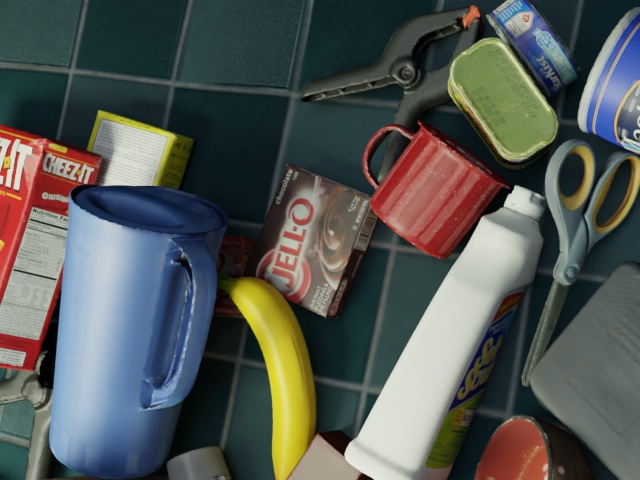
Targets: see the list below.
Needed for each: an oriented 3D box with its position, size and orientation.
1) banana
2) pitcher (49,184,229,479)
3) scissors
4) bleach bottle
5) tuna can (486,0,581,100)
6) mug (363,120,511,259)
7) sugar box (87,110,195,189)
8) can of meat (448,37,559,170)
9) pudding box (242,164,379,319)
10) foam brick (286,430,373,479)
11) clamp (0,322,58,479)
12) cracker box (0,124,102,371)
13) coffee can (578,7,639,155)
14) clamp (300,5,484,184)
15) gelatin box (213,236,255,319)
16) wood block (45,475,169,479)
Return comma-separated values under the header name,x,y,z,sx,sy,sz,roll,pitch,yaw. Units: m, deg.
name,x,y,z,sx,sy,sz,roll,pitch,yaw
banana,-0.037,0.113,0.920,0.070,0.037,0.198,-22,84,44
pitcher,-0.158,0.082,0.911,0.145,0.149,0.243,13,107,4
scissors,0.184,0.008,0.830,0.202,0.096,0.016,-57,27,-4
bleach bottle,0.111,0.074,0.843,0.068,0.102,0.251,26,92,28
tuna can,0.173,-0.157,0.861,0.034,0.086,0.086,-36,70,11
mug,0.086,-0.046,0.877,0.117,0.093,0.081,38,103,9
sugar box,-0.191,-0.026,1.017,0.093,0.048,0.176,18,93,24
can of meat,0.146,-0.108,0.852,0.057,0.084,0.102,-35,86,8
pudding box,-0.006,0.001,0.938,0.090,0.039,0.113,23,92,24
foam brick,0.005,0.207,0.896,0.053,0.051,0.078,38,97,22
clamp,-0.261,0.158,1.023,0.210,0.036,0.165,-43,69,11
cracker box,-0.309,-0.001,1.022,0.164,0.072,0.214,17,90,45
coffee can,0.280,-0.101,0.798,0.140,0.102,0.103,29,94,24
clamp,0.079,-0.129,0.923,0.171,0.039,0.120,-34,83,13
gelatin box,-0.107,0.032,0.980,0.089,0.030,0.073,3,83,23
wood block,-0.203,0.248,0.892,0.091,0.205,0.090,-3,81,22
